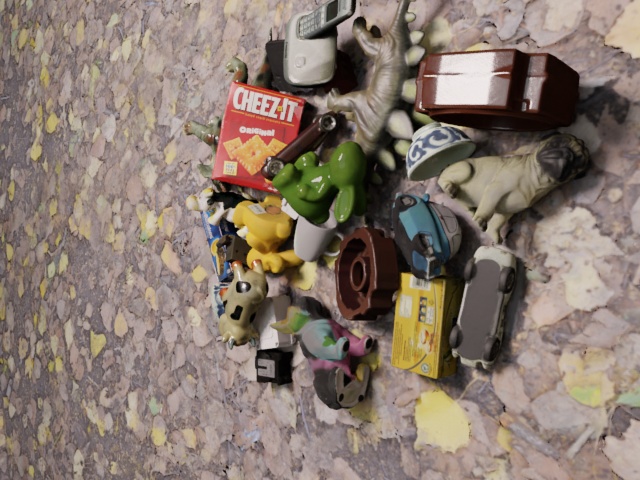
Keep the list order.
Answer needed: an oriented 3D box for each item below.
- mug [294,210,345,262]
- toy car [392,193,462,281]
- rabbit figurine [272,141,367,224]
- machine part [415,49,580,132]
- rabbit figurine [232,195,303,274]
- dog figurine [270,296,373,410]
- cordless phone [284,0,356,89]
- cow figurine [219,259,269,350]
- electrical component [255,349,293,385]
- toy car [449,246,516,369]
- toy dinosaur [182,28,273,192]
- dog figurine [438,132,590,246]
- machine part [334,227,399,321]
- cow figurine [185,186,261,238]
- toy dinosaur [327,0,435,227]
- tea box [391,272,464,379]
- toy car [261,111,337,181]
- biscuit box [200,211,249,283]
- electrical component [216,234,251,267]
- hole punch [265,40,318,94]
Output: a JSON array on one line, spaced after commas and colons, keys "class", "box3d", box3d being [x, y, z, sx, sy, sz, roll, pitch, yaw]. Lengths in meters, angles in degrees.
[{"class": "mug", "box3d": [-0.002, -0.003, 1.106, 0.110, 0.081, 0.107, 27, 128, 6]}, {"class": "toy car", "box3d": [0.186, -0.014, 0.909, 0.162, 0.103, 0.109, -111, 9, -48]}, {"class": "rabbit figurine", "box3d": [0.019, -0.105, 0.989, 0.170, 0.121, 0.159, -31, 87, 39]}, {"class": "machine part", "box3d": [0.259, -0.214, 0.796, 0.202, 0.201, 0.087, 11, 97, 41]}, {"class": "rabbit figurine", "box3d": [-0.109, 0.007, 1.191, 0.163, 0.122, 0.173, 37, 127, 26]}, {"class": "dog figurine", "box3d": [-0.006, 0.219, 1.080, 0.219, 0.108, 0.191, 14, 100, 45]}, {"class": "cordless phone", "box3d": [0.011, -0.366, 0.995, 0.184, 0.088, 0.146, -4, 81, 57]}, {"class": "cow figurine", "box3d": [-0.166, 0.147, 1.152, 0.194, 0.085, 0.127, -59, 43, 37]}, {"class": "electrical component", "box3d": [-0.117, 0.281, 1.210, 0.119, 0.047, 0.074, 1, 88, 40]}, {"class": "toy car", "box3d": [0.266, 0.111, 0.875, 0.074, 0.056, 0.201, 15, 100, 35]}, {"class": "toy dinosaur", "box3d": [-0.182, -0.279, 1.253, 0.192, 0.131, 0.404, 45, 112, 19]}, {"class": "dog figurine", "box3d": [0.296, -0.112, 0.842, 0.190, 0.121, 0.172, -46, 63, 14]}, {"class": "machine part", "box3d": [0.084, 0.064, 0.996, 0.179, 0.056, 0.179, -176, 90, -67]}, {"class": "cow figurine", "box3d": [-0.220, -0.080, 1.242, 0.098, 0.167, 0.068, -58, 24, 17]}, {"class": "toy dinosaur", "box3d": [0.115, -0.238, 0.992, 0.199, 0.105, 0.470, 30, 119, 34]}, {"class": "tea box", "box3d": [0.186, 0.144, 0.933, 0.098, 0.068, 0.169, 8, 95, 43]}, {"class": "toy car", "box3d": [-0.038, -0.193, 1.100, 0.202, 0.089, 0.053, -40, 103, -3]}, {"class": "biscuit box", "box3d": [-0.234, 0.001, 1.314, 0.059, 0.063, 0.203, -33, 67, 35]}, {"class": "electrical component", "box3d": [-0.193, 0.024, 1.257, 0.045, 0.102, 0.078, -18, 64, 43]}, {"class": "hole punch", "box3d": [-0.044, -0.382, 1.160, 0.142, 0.092, 0.115, 14, 128, 40]}]
